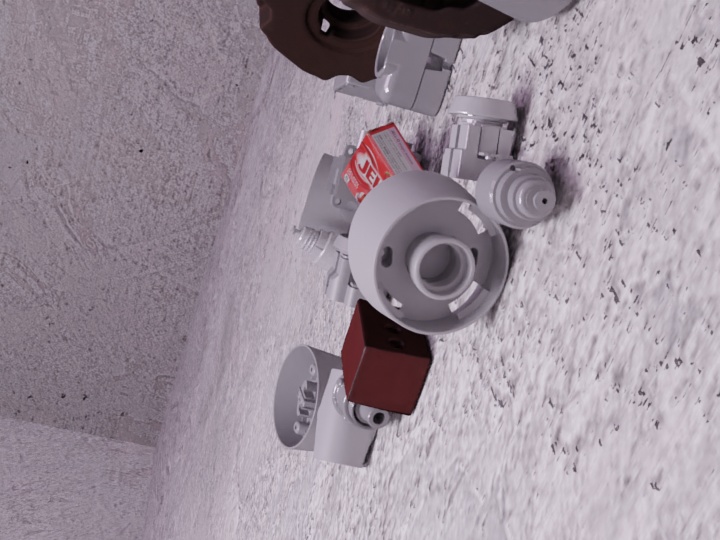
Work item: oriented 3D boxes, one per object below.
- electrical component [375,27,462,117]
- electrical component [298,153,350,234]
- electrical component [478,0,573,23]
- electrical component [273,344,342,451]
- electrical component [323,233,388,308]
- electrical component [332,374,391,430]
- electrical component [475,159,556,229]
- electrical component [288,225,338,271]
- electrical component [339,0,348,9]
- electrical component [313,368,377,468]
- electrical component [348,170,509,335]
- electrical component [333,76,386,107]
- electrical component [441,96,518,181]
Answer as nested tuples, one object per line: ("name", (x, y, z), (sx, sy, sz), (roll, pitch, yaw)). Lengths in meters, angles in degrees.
("electrical component", (0.050, -0.192, 0.959), (0.053, 0.059, 0.095), (-113, 39, -71))
("electrical component", (-0.036, -0.080, 1.215), (0.099, 0.064, 0.099), (-166, 90, -78))
("electrical component", (0.099, -0.218, 0.684), (0.108, 0.060, 0.108), (-21, 65, 54))
("electrical component", (-0.043, 0.123, 1.017), (0.099, 0.064, 0.099), (-166, 90, -78))
("electrical component", (0.000, 0.000, 0.979), (0.078, 0.058, 0.057), (-132, 54, -76))
("electrical component", (0.007, 0.107, 0.860), (0.062, 0.048, 0.048), (-138, 62, -69))
("electrical component", (0.095, -0.044, 0.632), (0.078, 0.040, 0.040), (-140, 64, -77))
("electrical component", (-0.040, -0.024, 1.153), (0.040, 0.078, 0.040), (-55, 14, 21))
("electrical component", (0.028, -0.319, 1.164), (0.079, 0.063, 0.121), (-29, -27, -44))
("electrical component", (-0.015, 0.127, 0.931), (0.079, 0.044, 0.077), (159, 124, -76))
("electrical component", (0.045, -0.010, 0.692), (0.064, 0.099, 0.099), (-134, 59, -68))
("electrical component", (0.014, -0.214, 1.140), (0.096, 0.062, 0.061), (-165, 88, -78))
("electrical component", (0.082, -0.089, 0.734), (0.066, 0.048, 0.055), (-145, 62, -77))
